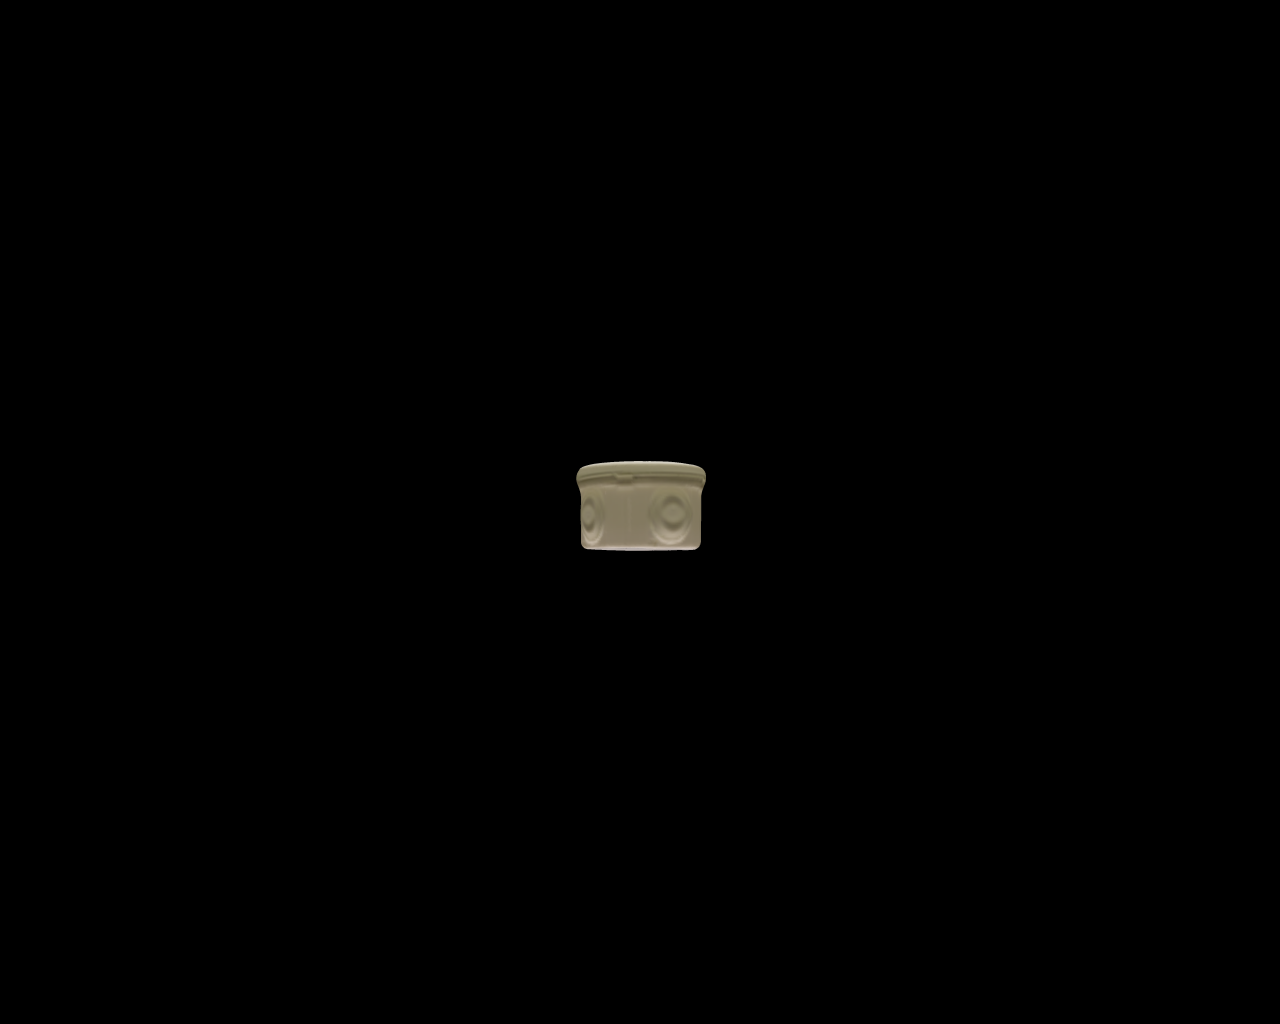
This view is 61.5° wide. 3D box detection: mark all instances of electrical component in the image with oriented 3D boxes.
[{"bbox_3d":[0.001,-0.003,0.650,0.080,0.051,0.080,0,-3,0],"label":"electrical component"}]
